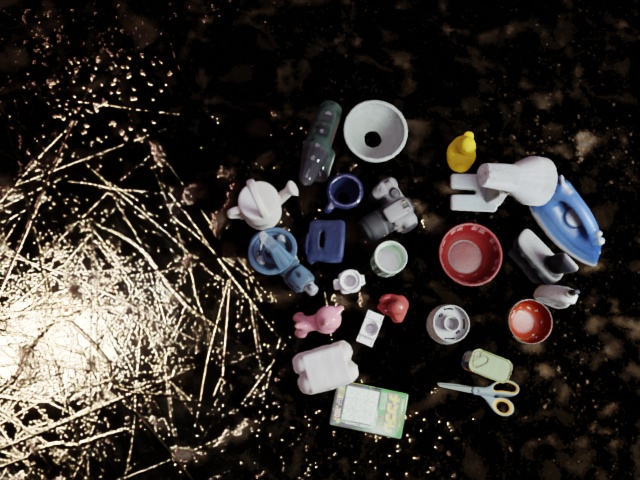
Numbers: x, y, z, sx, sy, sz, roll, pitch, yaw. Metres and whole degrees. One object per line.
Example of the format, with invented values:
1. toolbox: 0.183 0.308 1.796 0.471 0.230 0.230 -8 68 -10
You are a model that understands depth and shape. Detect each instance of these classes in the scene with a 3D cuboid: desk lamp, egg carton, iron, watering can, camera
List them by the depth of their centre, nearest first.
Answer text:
1. egg carton: 0.013 0.311 1.390 0.150 0.069 0.107 -17 81 -5
2. watering can: -0.141 -0.097 1.393 0.173 0.194 0.101 -43 84 -8
3. desk lamp: 0.445 -0.135 1.411 0.203 0.213 0.118 1 80 -2
4. iron: 0.644 -0.051 1.440 0.119 0.141 0.258 -34 83 -7
5. camera: 0.160 -0.068 1.446 0.137 0.101 0.143 -30 82 -7

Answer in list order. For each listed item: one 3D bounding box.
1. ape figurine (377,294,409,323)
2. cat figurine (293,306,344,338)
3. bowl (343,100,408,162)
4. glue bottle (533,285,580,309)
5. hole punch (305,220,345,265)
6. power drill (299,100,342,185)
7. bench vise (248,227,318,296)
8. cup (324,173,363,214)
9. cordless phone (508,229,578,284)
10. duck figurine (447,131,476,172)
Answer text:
1. ape figurine: 0.186 0.166 1.410 0.076 0.092 0.078 -17 81 -5
2. cat figurine: -0.003 0.197 1.385 0.128 0.117 0.067 -11 80 -4
3. bowl: 0.141 -0.274 1.495 0.167 0.074 0.167 0 80 -2
4. glue bottle: 0.586 0.134 1.389 0.078 0.173 0.037 25 80 3
5. hole punch: 0.013 0.005 1.433 0.101 0.091 0.109 4 80 -1
6. power drill: -0.004 -0.217 1.412 0.075 0.208 0.230 16 80 1
7. bench vise: -0.081 0.039 1.358 0.207 0.219 0.121 26 80 3
8. cup: 0.052 -0.104 1.452 0.091 0.095 0.118 41 81 5
9. cordless phone: 0.553 0.033 1.400 0.094 0.185 0.147 -43 84 -8
10. duck figurine: 0.375 -0.233 1.490 0.077 0.086 0.104 15 80 1
